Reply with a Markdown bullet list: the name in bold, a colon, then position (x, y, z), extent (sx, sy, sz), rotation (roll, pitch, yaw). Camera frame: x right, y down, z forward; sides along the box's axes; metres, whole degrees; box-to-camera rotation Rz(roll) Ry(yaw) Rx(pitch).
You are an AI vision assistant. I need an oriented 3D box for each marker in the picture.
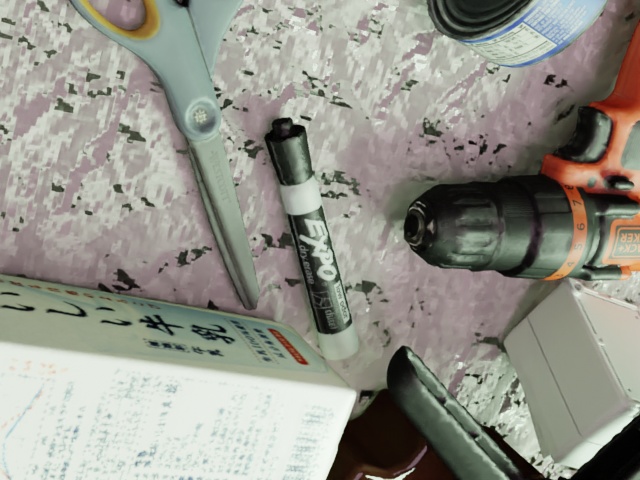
- **marker**: position (-0.003, 0.001, 0.487), extent (0.020, 0.020, 0.121), rotation (-23, 118, -18)

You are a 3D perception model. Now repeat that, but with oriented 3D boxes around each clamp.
- **clamp**: position (0.118, 0.125, 0.498), extent (0.164, 0.036, 0.210), rotation (-7, 121, -1)

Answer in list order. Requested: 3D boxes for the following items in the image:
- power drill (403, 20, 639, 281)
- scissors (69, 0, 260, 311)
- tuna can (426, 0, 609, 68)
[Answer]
- **power drill**: position (0.133, -0.070, 0.509), extent (0.184, 0.057, 0.188), rotation (0, 112, -31)
- **scissors**: position (-0.039, -0.070, 0.445), extent (0.096, 0.016, 0.201), rotation (-37, 121, -10)
- **tuna can**: position (0.086, -0.117, 0.449), extent (0.033, 0.086, 0.086), rotation (23, 97, -33)
